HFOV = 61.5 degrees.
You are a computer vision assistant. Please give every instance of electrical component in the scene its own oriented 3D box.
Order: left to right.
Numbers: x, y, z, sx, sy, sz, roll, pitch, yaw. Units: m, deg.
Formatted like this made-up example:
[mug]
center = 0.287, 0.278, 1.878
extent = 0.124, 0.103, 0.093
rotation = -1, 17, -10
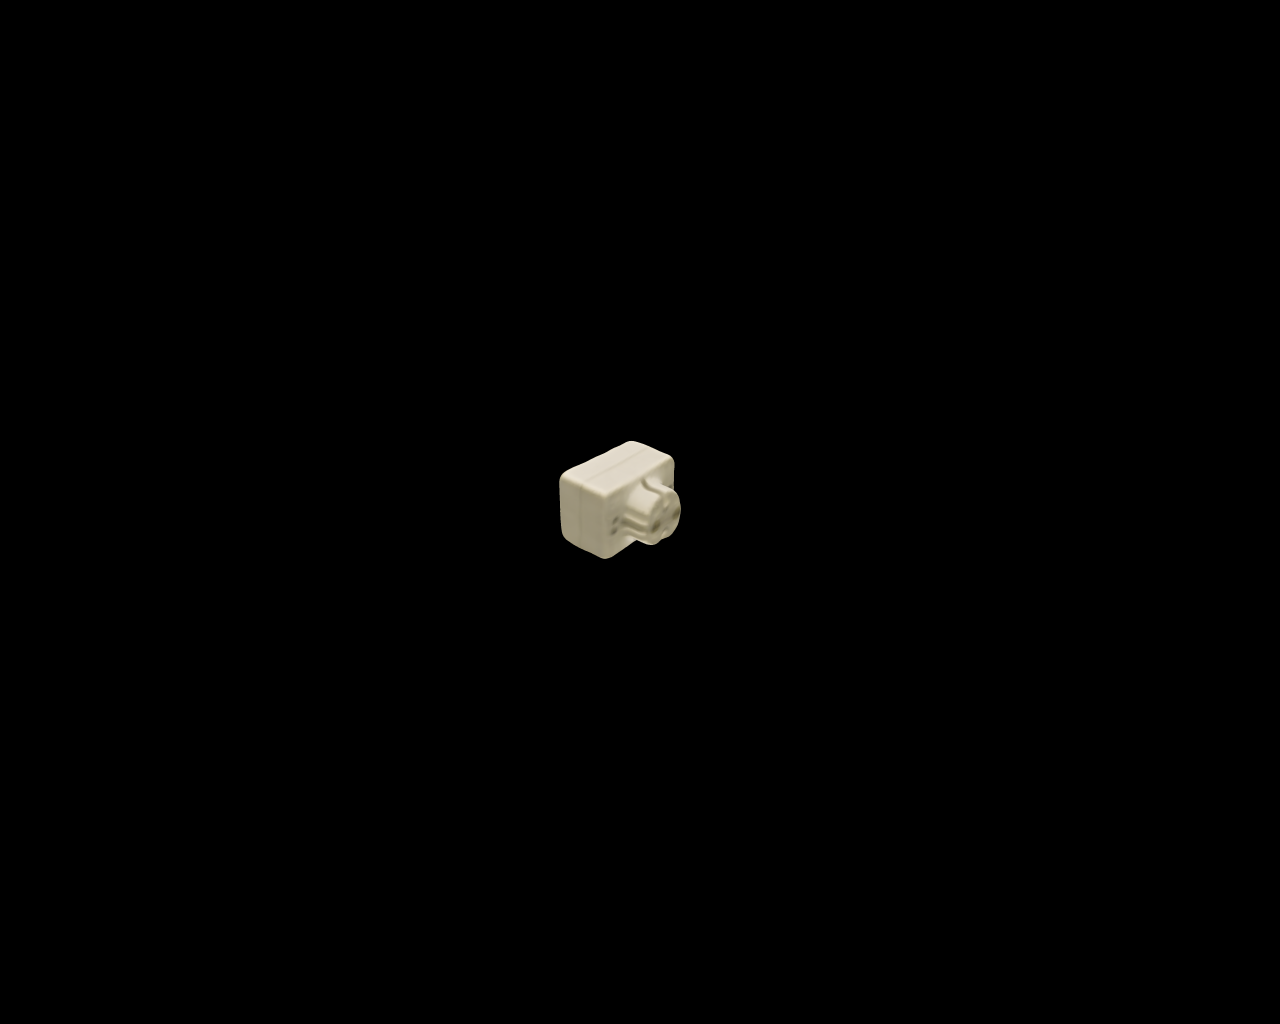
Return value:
[electrical component]
center = 0.001, -0.003, 0.650
extent = 0.077, 0.047, 0.066
rotation = 24, 39, 34
